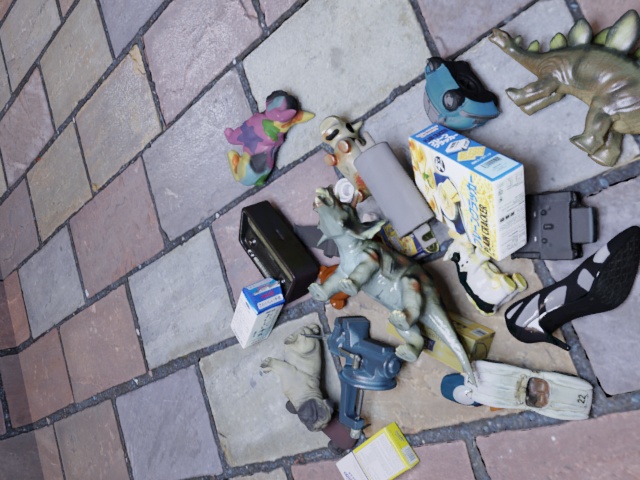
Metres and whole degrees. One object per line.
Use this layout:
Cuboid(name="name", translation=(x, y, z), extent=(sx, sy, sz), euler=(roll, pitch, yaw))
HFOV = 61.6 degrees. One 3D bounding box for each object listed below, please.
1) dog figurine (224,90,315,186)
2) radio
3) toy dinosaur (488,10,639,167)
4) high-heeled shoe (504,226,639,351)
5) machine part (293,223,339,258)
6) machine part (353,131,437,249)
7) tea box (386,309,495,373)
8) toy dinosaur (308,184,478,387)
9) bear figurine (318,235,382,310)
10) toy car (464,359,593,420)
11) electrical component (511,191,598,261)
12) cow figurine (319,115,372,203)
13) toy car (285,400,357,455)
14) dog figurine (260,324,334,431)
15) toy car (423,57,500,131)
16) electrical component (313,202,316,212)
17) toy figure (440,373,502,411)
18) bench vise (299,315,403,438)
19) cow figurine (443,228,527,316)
Cuboid(name="dog figurine", translation=(-0.113, -0.238, 1.253), extent=(0.219, 0.108, 0.191), euler=(-16, 82, 36))
Cuboid(name="radio", translation=(-0.104, 0.030, 1.253), extent=(0.230, 0.073, 0.131), euler=(53, 146, 25))
Cuboid(name="toy dinosaur", translation=(0.451, -0.213, 0.793), extent=(0.472, 0.105, 0.198), euler=(43, 114, 24))
Cuboid(name="high-heeled shoe", translation=(0.408, 0.071, 0.882), extent=(0.248, 0.086, 0.145), euler=(-58, 26, 6))
Cuboid(name="machine part", translation=(-0.003, -0.004, 1.217), extent=(0.139, 0.039, 0.084), euler=(13, 106, 37))
Cuboid(name="machine part", translation=(0.135, -0.091, 0.988), extent=(0.079, 0.079, 0.243), euler=(-36, 81, 35))
Cuboid(name="tea box", translation=(0.223, 0.171, 1.002), extent=(0.170, 0.098, 0.068), euler=(24, 107, 38))
Cuboid(name="toy dinosaur", translation=(0.127, 0.072, 0.941), extent=(0.405, 0.192, 0.131), euler=(38, 145, -1))
Cuboid(name="bear figurine", translation=(0.059, 0.066, 1.115), extent=(0.196, 0.132, 0.120), euler=(-29, 72, 31))
Cuboid(name="toy car", translation=(0.344, 0.248, 0.895), extent=(0.202, 0.056, 0.073), euler=(8, 91, 11))
Cuboid(name="electrical component", translation=(0.383, -0.023, 0.886), extent=(0.134, 0.058, 0.114), euler=(-3, 92, 40))
Cuboid(name="cow figurine", translation=(0.070, -0.177, 1.108), extent=(0.085, 0.127, 0.195), euler=(-43, 81, 33))
Cuboid(name="toy car", translation=(0.004, 0.394, 1.222), extent=(0.202, 0.053, 0.089), euler=(34, 108, 28))
Cuboid(name="dog figurine", translation=(-0.016, 0.300, 1.185), extent=(0.191, 0.121, 0.172), euler=(42, 84, 15))
Cuboid(name="toy car", translation=(0.235, -0.251, 0.968), extent=(0.162, 0.109, 0.103), euler=(63, 143, 28))
Cuboid(name="electrical component", translation=(0.028, -0.059, 1.157), extent=(0.102, 0.078, 0.045), euler=(36, 77, 27))
Cuboid(name="toy figure", translation=(0.298, 0.277, 0.974), extent=(0.155, 0.058, 0.064), euler=(-2, 130, 38))
Cuboid(name="bench vise", translation=(0.071, 0.286, 1.123), extent=(0.224, 0.129, 0.240), euler=(9, 94, 41))
Cuboid(name="cow figurine", translation=(0.279, 0.051, 0.971), extent=(0.167, 0.068, 0.098), euler=(54, 129, 25))
